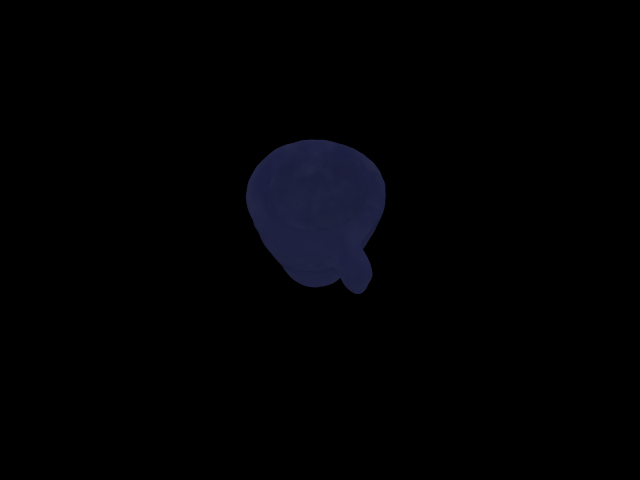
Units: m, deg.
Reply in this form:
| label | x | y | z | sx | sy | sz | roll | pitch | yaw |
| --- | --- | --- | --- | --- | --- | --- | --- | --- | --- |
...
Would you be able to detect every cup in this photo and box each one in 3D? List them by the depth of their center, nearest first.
| label | x | y | z | sx | sy | sz | roll | pitch | yaw |
| --- | --- | --- | --- | --- | --- | --- | --- | --- | --- |
| cup | 0.004 | 0.001 | 0.400 | 0.092 | 0.095 | 0.117 | -21 | 58 | -13 |
